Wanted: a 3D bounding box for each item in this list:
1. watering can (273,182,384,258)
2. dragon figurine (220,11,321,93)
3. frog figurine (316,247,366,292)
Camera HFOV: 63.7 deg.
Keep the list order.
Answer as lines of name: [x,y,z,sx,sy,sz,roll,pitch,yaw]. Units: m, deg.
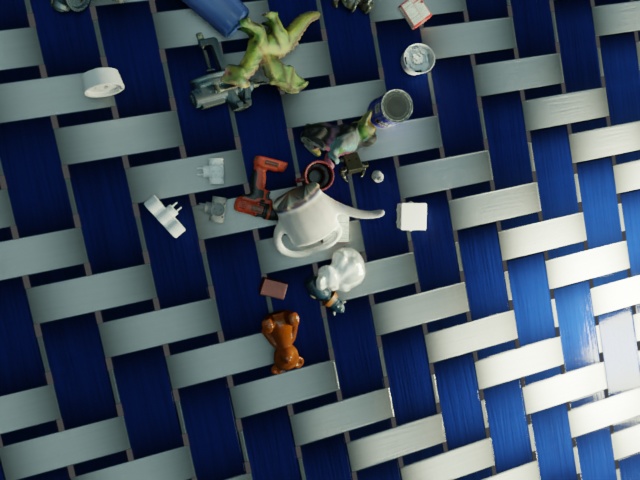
watering can: [0.005,-0.078,1.557,0.347,0.220,0.106,-27,26,3]
dragon figurine: [-0.116,-0.543,1.514,0.414,0.242,0.121,-25,6,-30]
frog figurine: [0.062,0.097,1.596,0.123,0.135,0.161,18,27,36]
